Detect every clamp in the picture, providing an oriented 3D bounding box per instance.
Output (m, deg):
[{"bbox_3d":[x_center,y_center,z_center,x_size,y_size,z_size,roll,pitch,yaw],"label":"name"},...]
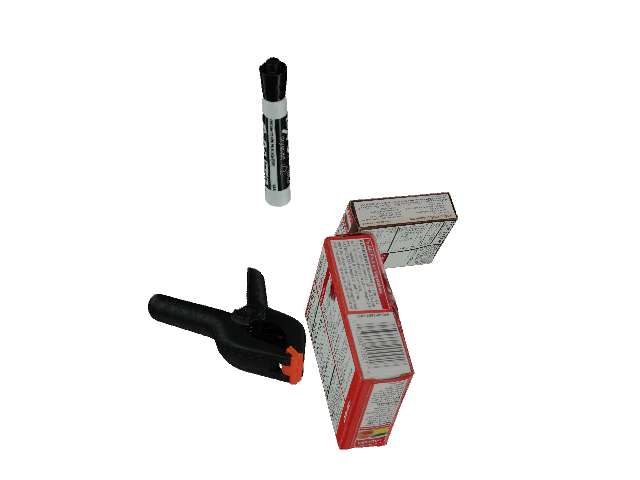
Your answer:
[{"bbox_3d":[-0.062,0.073,0.966,0.120,0.039,0.172,-28,42,-36],"label":"clamp"}]

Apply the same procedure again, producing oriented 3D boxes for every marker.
[{"bbox_3d":[-0.032,-0.075,0.751,0.020,0.121,0.020,0,42,0],"label":"marker"}]

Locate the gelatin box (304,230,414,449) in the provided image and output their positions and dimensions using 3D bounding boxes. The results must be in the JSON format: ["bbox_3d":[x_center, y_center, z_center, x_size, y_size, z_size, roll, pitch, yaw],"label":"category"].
[{"bbox_3d":[0.019,0.052,0.553,0.030,0.089,0.073,-4,-37,-13],"label":"gelatin box"}]

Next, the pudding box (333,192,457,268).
[{"bbox_3d":[0.074,-0.008,1.102,0.113,0.039,0.090,-7,-31,-20],"label":"pudding box"}]
